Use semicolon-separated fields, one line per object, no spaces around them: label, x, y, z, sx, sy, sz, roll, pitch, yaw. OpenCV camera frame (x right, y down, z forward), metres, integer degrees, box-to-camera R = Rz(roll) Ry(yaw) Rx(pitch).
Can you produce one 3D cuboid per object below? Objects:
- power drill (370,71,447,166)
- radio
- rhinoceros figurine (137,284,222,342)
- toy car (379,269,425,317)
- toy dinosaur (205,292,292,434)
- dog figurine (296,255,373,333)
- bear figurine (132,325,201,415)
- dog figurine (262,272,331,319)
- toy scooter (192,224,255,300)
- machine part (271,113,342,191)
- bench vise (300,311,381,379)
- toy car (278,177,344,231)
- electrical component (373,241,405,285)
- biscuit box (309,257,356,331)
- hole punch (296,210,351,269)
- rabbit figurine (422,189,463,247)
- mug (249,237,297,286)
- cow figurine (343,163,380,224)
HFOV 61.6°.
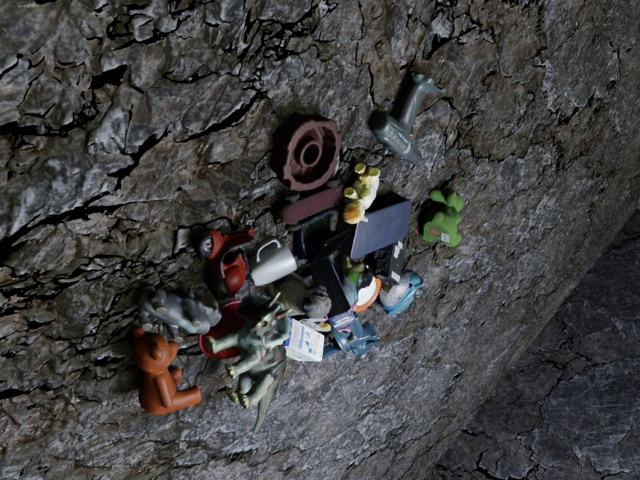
power drill;0.234;-0.309;1.366;0.232;0.086;0.207;15;112;-48
radio;0.148;-0.044;1.459;0.229;0.073;0.131;-20;129;-39
rhinoceros figurine;-0.290;0.148;1.111;0.190;0.112;0.073;25;114;-39
toy car;0.238;0.155;1.676;0.102;0.109;0.161;35;97;-39
toy dinosaur;-0.134;0.271;1.229;0.192;0.131;0.404;-31;137;-24
dog figurine;0.041;0.134;1.453;0.108;0.192;0.219;63;35;-55
bear figurine;-0.332;0.267;1.140;0.132;0.120;0.195;-16;122;-44
dog figurine;-0.044;0.156;1.301;0.121;0.191;0.172;-46;142;-12
toy scooter;-0.191;0.037;1.158;0.135;0.075;0.183;-33;131;-27
machine part;-0.030;-0.193;1.180;0.179;0.056;0.179;-28;135;-32
bench vise;0.048;0.300;1.566;0.241;0.129;0.223;-27;147;-3
toy car;-0.019;-0.089;1.264;0.202;0.053;0.089;-27;120;-40
electrical component;0.202;0.057;1.565;0.114;0.058;0.134;39;58;-60
biscuit box;0.027;0.127;1.344;0.063;0.203;0.059;-23;135;0
hole punch;-0.003;-0.004;1.328;0.142;0.092;0.115;-32;162;-42
rabbit figurine;0.385;-0.091;1.669;0.170;0.121;0.158;-57;138;-30
mug;-0.120;0.051;1.238;0.107;0.081;0.109;-32;141;-16
cow figurine;0.099;-0.099;1.339;0.098;0.068;0.167;76;33;-59
